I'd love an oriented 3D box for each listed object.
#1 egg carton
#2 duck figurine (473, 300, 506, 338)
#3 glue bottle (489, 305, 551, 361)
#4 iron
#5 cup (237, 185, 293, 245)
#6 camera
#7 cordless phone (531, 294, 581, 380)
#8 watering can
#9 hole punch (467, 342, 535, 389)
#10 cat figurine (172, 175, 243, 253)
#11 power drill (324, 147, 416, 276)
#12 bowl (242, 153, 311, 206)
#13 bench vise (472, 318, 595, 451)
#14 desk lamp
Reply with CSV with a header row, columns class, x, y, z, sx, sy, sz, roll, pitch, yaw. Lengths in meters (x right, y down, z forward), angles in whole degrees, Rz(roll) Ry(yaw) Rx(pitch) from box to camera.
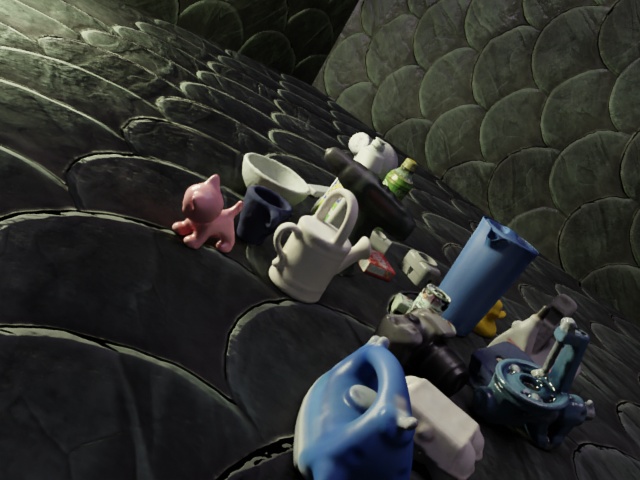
class,x,y,z,sx,sy,sz,roll,pitch,yaw
egg carton,0.143,0.248,0.756,0.150,0.069,0.107,39,20,20
duck figurine,0.375,0.166,1.306,0.105,0.086,0.077,27,19,-15
glue bottle,0.392,0.195,1.123,0.078,0.173,0.037,42,21,27
iron,0.053,0.184,0.661,0.119,0.141,0.258,28,19,-13
cup,-0.105,-0.031,1.025,0.092,0.095,0.117,22,21,-27
camera,0.172,0.180,0.924,0.144,0.100,0.136,11,28,-47
cordless phone,0.503,0.219,1.220,0.147,0.185,0.094,43,22,30
watering can,0.008,0.002,0.965,0.100,0.194,0.173,44,22,31
hole punch,0.330,0.242,1.035,0.101,0.091,0.108,15,25,-42
cat figurine,-0.175,-0.047,0.917,0.067,0.117,0.128,44,22,32
power drill,0.063,-0.043,1.145,0.229,0.208,0.076,33,18,1
bowl,-0.109,-0.120,1.275,0.168,0.074,0.167,29,19,-10
bench vise,0.382,0.229,0.948,0.208,0.219,0.121,18,23,-36
desk lamp,0.097,-0.184,1.546,0.117,0.213,0.204,41,21,26
